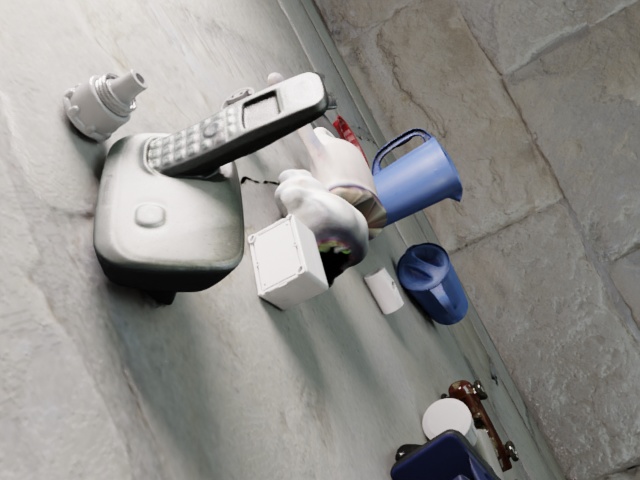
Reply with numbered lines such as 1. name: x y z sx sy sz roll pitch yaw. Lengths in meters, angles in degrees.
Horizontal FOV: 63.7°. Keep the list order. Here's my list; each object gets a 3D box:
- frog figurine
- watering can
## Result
1. frog figurine: 0.002 -0.035 0.698 0.136 0.121 0.163 26 46 -33
2. watering can: 0.020 -0.130 0.928 0.342 0.103 0.230 41 25 -43
